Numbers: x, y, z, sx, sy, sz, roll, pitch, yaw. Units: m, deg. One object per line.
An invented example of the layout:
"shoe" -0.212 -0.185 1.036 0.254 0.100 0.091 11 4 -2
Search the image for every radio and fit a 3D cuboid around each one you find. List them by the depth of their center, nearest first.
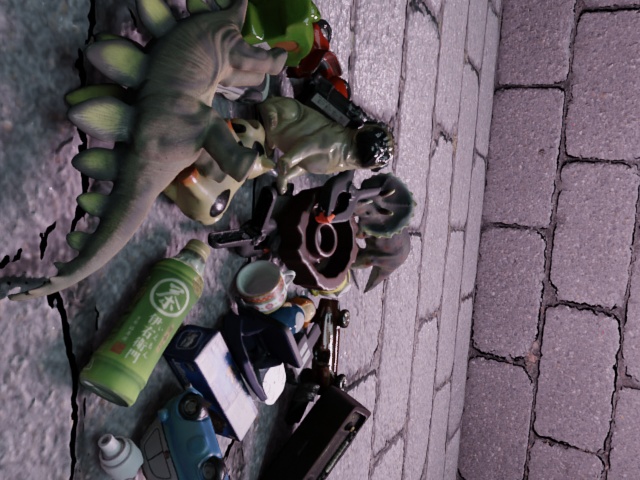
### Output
"radio" -0.004 0.396 1.031 0.229 0.073 0.131 -52 149 -3

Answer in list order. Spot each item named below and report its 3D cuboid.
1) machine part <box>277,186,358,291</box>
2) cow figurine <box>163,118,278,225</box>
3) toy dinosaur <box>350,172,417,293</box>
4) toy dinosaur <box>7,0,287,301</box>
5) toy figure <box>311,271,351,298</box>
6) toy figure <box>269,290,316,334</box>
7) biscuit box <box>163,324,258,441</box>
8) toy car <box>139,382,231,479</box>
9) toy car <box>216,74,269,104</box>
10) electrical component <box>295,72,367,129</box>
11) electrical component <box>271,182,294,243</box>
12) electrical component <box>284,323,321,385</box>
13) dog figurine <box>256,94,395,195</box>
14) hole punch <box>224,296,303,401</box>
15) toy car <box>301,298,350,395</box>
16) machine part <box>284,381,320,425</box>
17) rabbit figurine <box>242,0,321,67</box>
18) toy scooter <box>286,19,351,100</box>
"machine part" -0.002 -0.003 0.926 0.179 0.056 0.179 0 89 -52
"cow figurine" -0.130 -0.102 0.751 0.127 0.086 0.195 63 39 -39
"toy dinosaur" 0.129 -0.002 1.162 0.131 0.192 0.404 -65 146 -29
"toy dinosaur" -0.167 -0.135 0.589 0.198 0.105 0.471 26 64 -27
"toy figure" 0.007 0.060 1.059 0.180 0.082 0.089 38 60 -56
"toy figure" -0.048 0.141 0.998 0.064 0.058 0.154 -61 163 24
"biscuit box" -0.157 0.212 0.792 0.059 0.063 0.202 -56 142 -41
"toy car" -0.182 0.281 0.706 0.109 0.103 0.162 92 -23 -51
"toy car" -0.136 -0.237 0.739 0.201 0.056 0.073 -2 96 -60
"electrical component" -0.004 -0.198 0.916 0.115 0.134 0.058 40 39 -12
"electrical component" -0.070 -0.049 0.927 0.078 0.045 0.102 -11 105 -41
"electrical component" -0.046 0.206 1.023 0.119 0.048 0.074 -60 145 -38
"dog figurine" 0.008 -0.173 0.851 0.121 0.191 0.172 147 -75 -78
"hole punch" -0.103 0.173 0.837 0.092 0.116 0.142 -45 137 -26
"toy car" 0.010 0.219 1.089 0.053 0.089 0.202 -16 111 -65
"machine part" -0.036 0.308 1.033 0.084 0.039 0.138 -56 173 -31
"rabbit figurine" -0.054 -0.363 0.812 0.159 0.121 0.170 12 71 -66
"toy scooter" -0.007 -0.288 0.960 0.135 0.075 0.183 -56 139 -43
